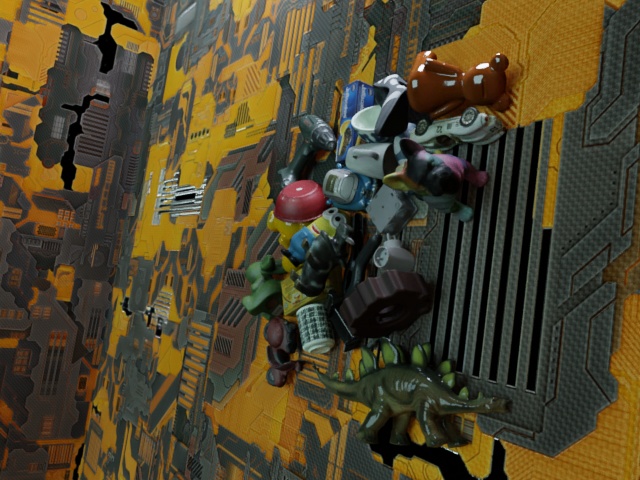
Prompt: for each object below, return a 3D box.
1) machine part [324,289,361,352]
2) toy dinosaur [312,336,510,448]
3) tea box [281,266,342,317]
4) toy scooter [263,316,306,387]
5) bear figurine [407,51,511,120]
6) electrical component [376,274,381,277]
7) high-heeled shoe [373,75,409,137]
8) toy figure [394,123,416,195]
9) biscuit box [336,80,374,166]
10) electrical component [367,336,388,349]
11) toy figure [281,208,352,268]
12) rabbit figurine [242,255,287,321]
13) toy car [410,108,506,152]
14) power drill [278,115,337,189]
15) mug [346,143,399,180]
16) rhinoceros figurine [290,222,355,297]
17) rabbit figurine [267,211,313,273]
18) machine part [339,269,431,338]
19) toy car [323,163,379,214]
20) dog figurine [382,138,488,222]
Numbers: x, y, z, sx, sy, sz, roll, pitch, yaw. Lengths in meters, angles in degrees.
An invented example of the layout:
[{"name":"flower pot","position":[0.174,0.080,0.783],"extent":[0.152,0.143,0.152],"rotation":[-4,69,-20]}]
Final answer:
[{"name":"machine part","position":[0.047,0.184,1.223],"extent":[0.139,0.039,0.084],"rotation":[62,148,26]},{"name":"toy dinosaur","position":[0.141,0.294,1.042],"extent":[0.472,0.105,0.198],"rotation":[-14,61,42]},{"name":"tea box","position":[-0.022,0.122,1.339],"extent":[0.169,0.068,0.098],"rotation":[-34,53,45]},{"name":"toy scooter","position":[-0.087,0.284,1.377],"extent":[0.135,0.075,0.184],"rotation":[-16,70,52]},{"name":"bear figurine","position":[0.273,-0.307,1.043],"extent":[0.196,0.120,0.132],"rotation":[-3,32,29]},{"name":"electrical component","position":[0.126,0.114,1.158],"extent":[0.102,0.045,0.078],"rotation":[-26,61,48]},{"name":"high-heeled shoe","position":[0.131,-0.290,1.155],"extent":[0.145,0.249,0.086],"rotation":[11,129,33]},{"name":"toy figure","position":[0.187,-0.171,1.152],"extent":[0.058,0.064,0.154],"rotation":[1,76,12]},{"name":"biscuit box","position":[0.088,-0.283,1.315],"extent":[0.059,0.063,0.202],"rotation":[-8,74,52]},{"name":"electrical component","position":[0.126,0.188,1.155],"extent":[0.094,0.021,0.063],"rotation":[-50,44,32]},{"name":"toy figure","position":[-0.005,-0.007,1.285],"extent":[0.180,0.089,0.082],"rotation":[-40,82,-2]},{"name":"rabbit figurine","position":[-0.155,0.113,1.481],"extent":[0.159,0.121,0.170],"rotation":[-55,43,18]},{"name":"toy car","position":[0.262,-0.209,1.043],"extent":[0.202,0.073,0.056],"rotation":[3,79,54]},{"name":"power drill","position":[-0.035,-0.224,1.433],"extent":[0.232,0.086,0.207],"rotation":[-111,39,-52]},{"name":"mug","position":[0.107,-0.177,1.193],"extent":[0.107,0.109,0.080],"rotation":[9,93,35]},{"name":"rhinoceros figurine","position":[0.009,0.045,1.210],"extent":[0.190,0.112,0.073],"rotation":[-61,21,12]},{"name":"rabbit figurine","position":[-0.052,0.013,1.403],"extent":[0.163,0.122,0.173],"rotation":[29,118,44]},{"name":"machine part","position":[0.129,0.129,1.047],"extent":[0.179,0.179,0.056],"rotation":[-50,45,33]},{"name":"toy car","position":[0.060,-0.121,1.272],"extent":[0.162,0.103,0.109],"rotation":[27,103,56]},{"name":"dog figurine","position":[0.194,-0.122,0.988],"extent":[0.192,0.219,0.108],"rotation":[42,110,50]}]
